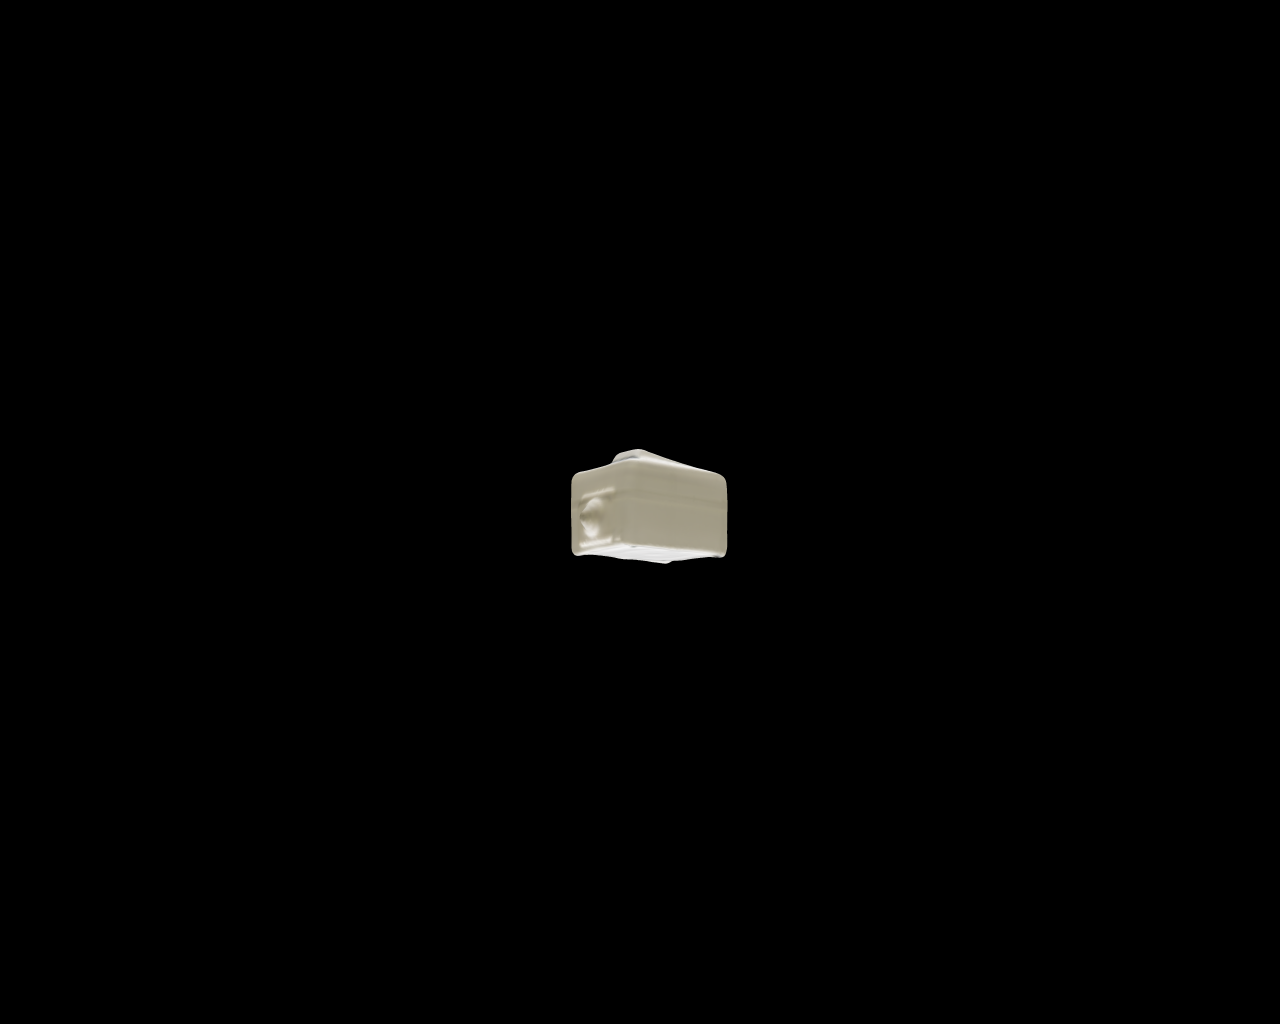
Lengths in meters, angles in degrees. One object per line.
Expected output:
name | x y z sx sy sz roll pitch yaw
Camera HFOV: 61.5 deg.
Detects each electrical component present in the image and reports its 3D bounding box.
electrical component | 0.001 -0.003 0.650 0.096 0.061 0.061 8 -13 -39
